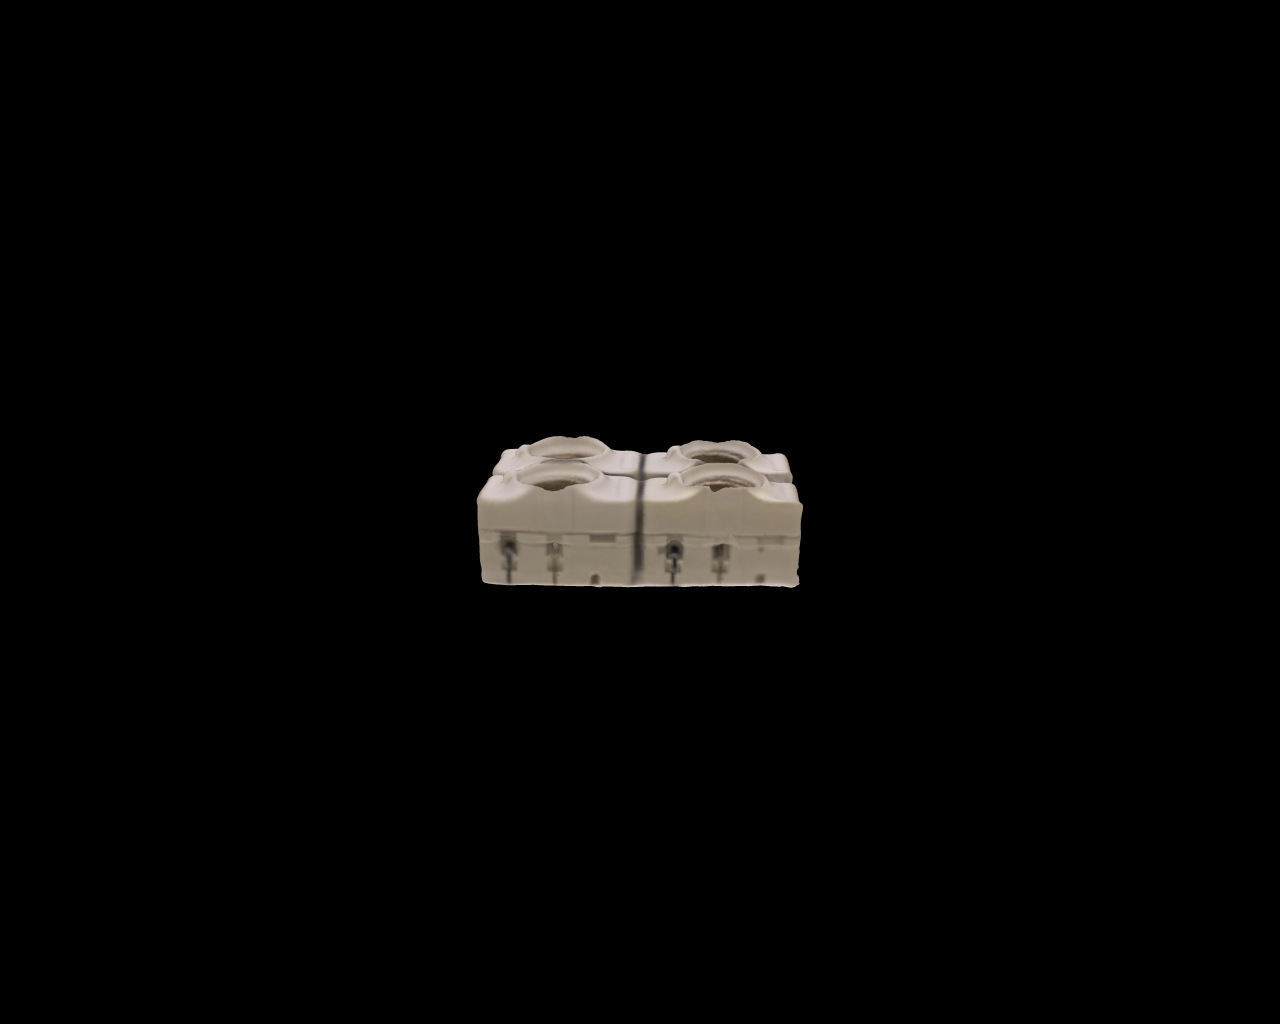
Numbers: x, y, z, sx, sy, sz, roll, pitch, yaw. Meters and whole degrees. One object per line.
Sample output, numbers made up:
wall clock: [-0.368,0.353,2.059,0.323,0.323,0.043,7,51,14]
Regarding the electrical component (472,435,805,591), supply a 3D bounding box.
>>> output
electrical component: [0.001,-0.003,0.650,0.186,0.060,0.105,1,20,2]
